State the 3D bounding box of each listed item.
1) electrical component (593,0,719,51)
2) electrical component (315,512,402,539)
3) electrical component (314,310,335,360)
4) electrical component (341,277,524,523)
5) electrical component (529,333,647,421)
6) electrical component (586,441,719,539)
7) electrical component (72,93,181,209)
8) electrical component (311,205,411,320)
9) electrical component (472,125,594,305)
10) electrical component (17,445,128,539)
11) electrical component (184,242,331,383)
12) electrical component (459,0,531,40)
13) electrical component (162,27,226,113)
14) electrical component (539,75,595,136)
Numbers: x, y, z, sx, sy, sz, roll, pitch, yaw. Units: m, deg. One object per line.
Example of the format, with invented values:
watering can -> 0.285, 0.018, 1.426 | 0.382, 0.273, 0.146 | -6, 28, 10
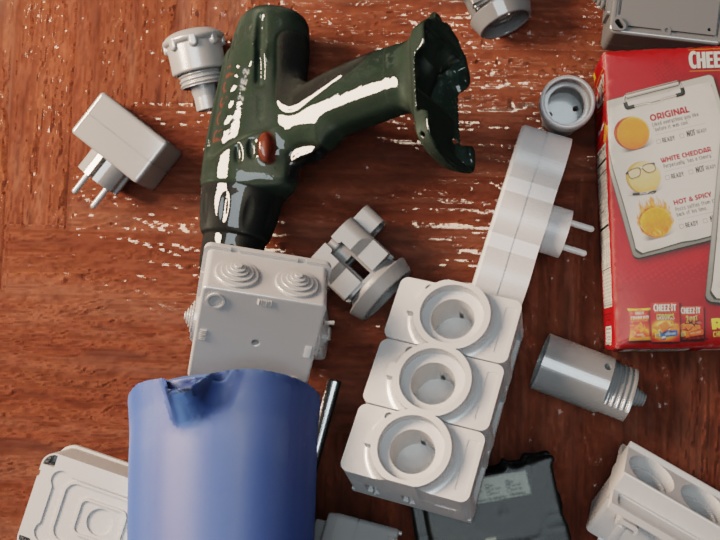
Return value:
electrical component -> 0.218, -0.194, 0.795 | 0.096, 0.061, 0.061 | 8, 87, 5
electrical component -> -0.009, 0.222, 0.774 | 0.061, 0.096, 0.061 | 14, 58, 6
electrical component -> -0.057, 0.047, 0.812 | 0.078, 0.040, 0.040 | 2, 86, 5
electrical component -> 0.054, 0.088, 0.757 | 0.089, 0.061, 0.150 | 12, 66, 16
electrical component -> 0.170, 0.081, 0.790 | 0.081, 0.043, 0.043 | 21, 88, 5
electrical component -> 0.229, 0.185, 0.765 | 0.121, 0.078, 0.063 | 30, 118, 6
electrical component -> -0.190, -0.083, 0.828 | 0.066, 0.047, 0.076 | 38, 90, 6
electrical component -> 0.000, 0.000, 0.802 | 0.057, 0.058, 0.078 | 44, 91, 9
electrical component -> 0.135, -0.031, 0.796 | 0.074, 0.052, 0.138 | 17, 88, 5
electrical component -> -0.186, 0.184, 0.805 | 0.113, 0.057, 0.078 | 18, 88, 6
electrical component -> -0.071, 0.036, 0.742 | 0.100, 0.048, 0.099 | 9, 126, -8
electrical component -> 0.100, -0.209, 0.814 | 0.066, 0.048, 0.055 | -22, 78, 1
electrical component -> -0.124, -0.154, 0.829 | 0.048, 0.048, 0.062 | -11, 94, 4
electrical component -> 0.153, -0.120, 0.803 | 0.040, 0.046, 0.040 | 0, 86, 4
